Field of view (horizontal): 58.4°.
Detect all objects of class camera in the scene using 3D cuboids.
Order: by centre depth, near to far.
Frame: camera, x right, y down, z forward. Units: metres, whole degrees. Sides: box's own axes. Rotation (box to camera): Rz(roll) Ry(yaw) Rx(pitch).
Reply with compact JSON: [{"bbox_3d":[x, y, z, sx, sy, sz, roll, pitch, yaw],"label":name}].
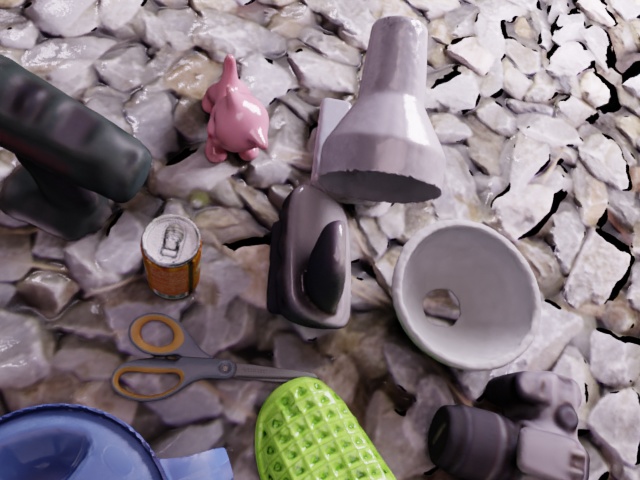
[{"bbox_3d":[0.187,0.194,0.573,0.137,0.100,0.143,17,66,-6],"label":"camera"}]

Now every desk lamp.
[{"bbox_3d":[0.054,-0.112,0.602,0.118,0.213,0.203,9,67,-10],"label":"desk lamp"}]

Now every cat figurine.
[{"bbox_3d":[-0.093,-0.142,0.631,0.067,0.117,0.128,-5,70,-15],"label":"cat figurine"}]

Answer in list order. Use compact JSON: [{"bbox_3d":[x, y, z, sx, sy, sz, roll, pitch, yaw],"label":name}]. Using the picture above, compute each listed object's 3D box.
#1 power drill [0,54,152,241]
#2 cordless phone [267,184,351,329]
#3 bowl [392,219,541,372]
[{"bbox_3d":[-0.263,-0.083,0.515,0.229,0.208,0.076,23,65,-4],"label":"power drill"},{"bbox_3d":[0.005,0.002,0.560,0.094,0.185,0.147,2,68,-12],"label":"cordless phone"},{"bbox_3d":[0.150,0.066,0.630,0.167,0.074,0.167,5,68,-12],"label":"bowl"}]
